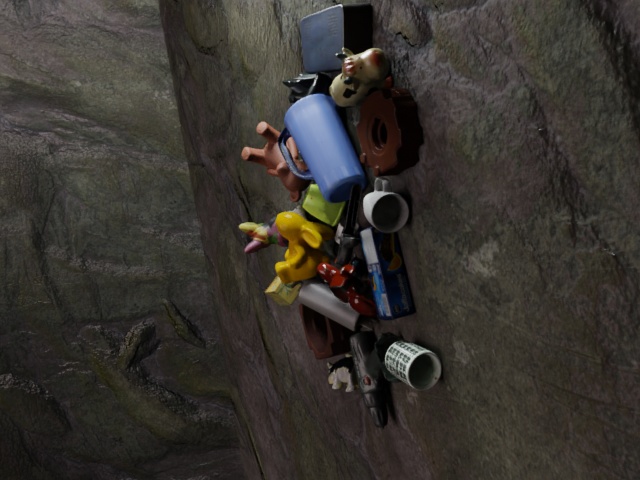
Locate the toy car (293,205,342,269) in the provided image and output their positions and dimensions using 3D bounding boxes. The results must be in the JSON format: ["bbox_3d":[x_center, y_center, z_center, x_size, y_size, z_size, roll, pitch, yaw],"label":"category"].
[{"bbox_3d":[-0.003,-0.004,1.418,0.201,0.056,0.073,53,151,2],"label":"toy car"}]

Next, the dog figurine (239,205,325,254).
[{"bbox_3d":[-0.114,-0.027,1.526,0.191,0.219,0.108,-21,84,68],"label":"dog figurine"}]

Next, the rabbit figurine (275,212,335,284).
[{"bbox_3d":[-0.050,0.009,1.338,0.162,0.122,0.173,-12,106,35],"label":"rabbit figurine"}]

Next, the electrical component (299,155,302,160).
[{"bbox_3d":[-0.050,-0.235,1.511,0.102,0.045,0.078,113,142,-51],"label":"electrical component"}]

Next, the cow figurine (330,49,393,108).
[{"bbox_3d":[0.076,-0.325,1.077,0.195,0.127,0.085,161,96,-69],"label":"cow figurine"}]

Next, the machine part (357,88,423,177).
[{"bbox_3d":[0.134,-0.214,1.077,0.179,0.056,0.179,171,90,-66],"label":"machine part"}]

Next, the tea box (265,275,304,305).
[{"bbox_3d":[-0.075,0.104,1.552,0.068,0.169,0.098,39,162,-12],"label":"tea box"}]

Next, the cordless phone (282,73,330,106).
[{"bbox_3d":[-0.021,-0.333,1.386,0.147,0.089,0.184,31,138,60],"label":"cordless phone"}]

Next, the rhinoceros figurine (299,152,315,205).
[{"bbox_3d":[-0.020,-0.163,1.435,0.112,0.073,0.190,165,95,-68],"label":"rhinoceros figurine"}]

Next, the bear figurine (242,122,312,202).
[{"bbox_3d":[-0.101,-0.195,1.373,0.120,0.132,0.196,-53,41,22],"label":"bear figurine"}]

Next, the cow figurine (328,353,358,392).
[{"bbox_3d":[0.065,0.354,1.454,0.167,0.068,0.098,160,104,-64],"label":"cow figurine"}]

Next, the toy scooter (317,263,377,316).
[{"bbox_3d":[0.077,0.105,1.213,0.184,0.075,0.135,34,163,-1],"label":"toy scooter"}]

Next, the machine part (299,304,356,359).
[{"bbox_3d":[0.022,0.219,1.479,0.201,0.087,0.201,136,121,-65],"label":"machine part"}]

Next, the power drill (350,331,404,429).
[{"bbox_3d":[0.145,0.313,1.255,0.207,0.086,0.232,112,144,-64],"label":"power drill"}]

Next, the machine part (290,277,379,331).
[{"bbox_3d":[0.035,0.157,1.334,0.243,0.079,0.079,25,129,24],"label":"machine part"}]

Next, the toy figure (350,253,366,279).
[{"bbox_3d":[0.075,0.082,1.334,0.154,0.058,0.064,-45,61,58],"label":"toy figure"}]

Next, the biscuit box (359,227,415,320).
[{"bbox_3d":[0.145,0.069,1.159,0.059,0.063,0.202,154,104,-66],"label":"biscuit box"}]

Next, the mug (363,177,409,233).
[{"bbox_3d":[0.126,-0.076,1.122,0.107,0.081,0.109,-141,38,-71],"label":"mug"}]

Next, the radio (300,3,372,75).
[{"bbox_3d":[0.032,-0.443,1.202,0.230,0.073,0.131,-150,53,-63],"label":"radio"}]
